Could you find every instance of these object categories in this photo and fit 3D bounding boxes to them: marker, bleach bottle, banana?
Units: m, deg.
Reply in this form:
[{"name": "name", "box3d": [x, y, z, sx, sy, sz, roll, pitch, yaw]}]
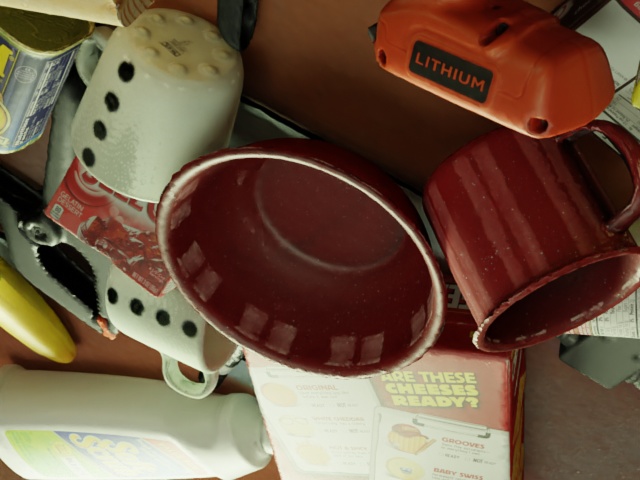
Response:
[{"name": "marker", "box3d": [-0.058, 0.075, 0.756, 0.020, 0.020, 0.121, 31, 137, -9]}, {"name": "bleach bottle", "box3d": [-0.138, 0.144, 0.830, 0.251, 0.068, 0.102, -4, 133, 24]}, {"name": "banana", "box3d": [-0.222, 0.040, 0.745, 0.070, 0.037, 0.198, 49, 170, 18]}]

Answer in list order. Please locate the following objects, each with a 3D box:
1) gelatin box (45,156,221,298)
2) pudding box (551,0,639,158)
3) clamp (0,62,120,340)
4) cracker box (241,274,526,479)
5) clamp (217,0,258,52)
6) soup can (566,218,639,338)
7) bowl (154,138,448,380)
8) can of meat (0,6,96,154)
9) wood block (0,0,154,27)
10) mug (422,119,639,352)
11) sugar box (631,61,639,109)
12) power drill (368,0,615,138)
[{"name": "gelatin box", "box3d": [-0.106, -0.022, 0.621, 0.089, 0.030, 0.073, 36, 108, 7]}, {"name": "pudding box", "box3d": [0.160, -0.089, 0.485, 0.090, 0.039, 0.114, 35, 139, -14]}, {"name": "clamp", "box3d": [-0.171, -0.021, 0.695, 0.165, 0.036, 0.210, -11, 124, 32]}, {"name": "cracker box", "box3d": [0.050, 0.110, 0.702, 0.164, 0.072, 0.214, 5, 136, 16]}, {"name": "clamp", "box3d": [-0.032, -0.161, 0.494, 0.120, 0.039, 0.171, -19, 121, 30]}, {"name": "soup can", "box3d": [0.155, 0.018, 0.572, 0.102, 0.068, 0.068, 2, 134, 21]}, {"name": "bowl", "box3d": [-0.004, 0.001, 0.569, 0.162, 0.055, 0.162, 15, 136, 14]}, {"name": "can of meat", "box3d": [-0.183, -0.108, 0.578, 0.102, 0.057, 0.084, 39, 130, 3]}, {"name": "wood block", "box3d": [-0.157, -0.168, 0.475, 0.206, 0.090, 0.090, 14, 138, 24]}, {"name": "mug", "box3d": [0.106, -0.010, 0.505, 0.093, 0.081, 0.117, -2, 148, -39]}, {"name": "sugar box", "box3d": [0.185, -0.111, 0.368, 0.093, 0.048, 0.176, 20, 136, 8]}, {"name": "power drill", "box3d": [0.081, -0.136, 0.395, 0.185, 0.057, 0.188, 34, 138, 39]}]
